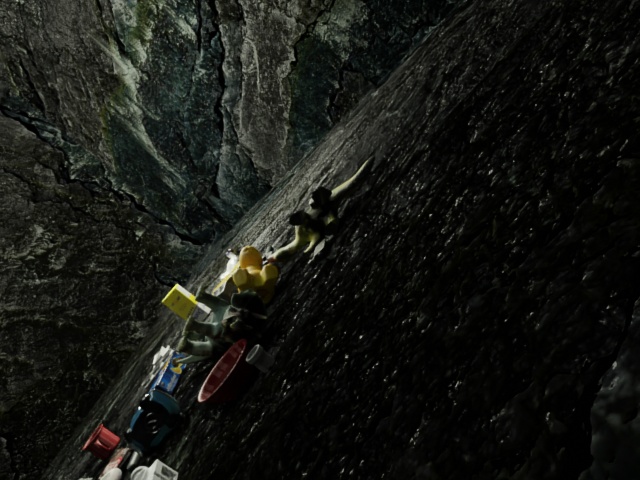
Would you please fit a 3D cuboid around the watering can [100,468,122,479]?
[{"bbox_3d":[-0.559,0.676,1.129,0.352,0.103,0.223,-53,14,-18],"label":"watering can"}]

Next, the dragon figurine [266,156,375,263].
[{"bbox_3d":[0.004,-0.073,1.457,0.411,0.122,0.243,-44,4,-1],"label":"dragon figurine"}]

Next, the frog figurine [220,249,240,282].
[{"bbox_3d":[-0.330,0.125,2.037,0.136,0.122,0.161,-17,69,54],"label":"frog figurine"}]
